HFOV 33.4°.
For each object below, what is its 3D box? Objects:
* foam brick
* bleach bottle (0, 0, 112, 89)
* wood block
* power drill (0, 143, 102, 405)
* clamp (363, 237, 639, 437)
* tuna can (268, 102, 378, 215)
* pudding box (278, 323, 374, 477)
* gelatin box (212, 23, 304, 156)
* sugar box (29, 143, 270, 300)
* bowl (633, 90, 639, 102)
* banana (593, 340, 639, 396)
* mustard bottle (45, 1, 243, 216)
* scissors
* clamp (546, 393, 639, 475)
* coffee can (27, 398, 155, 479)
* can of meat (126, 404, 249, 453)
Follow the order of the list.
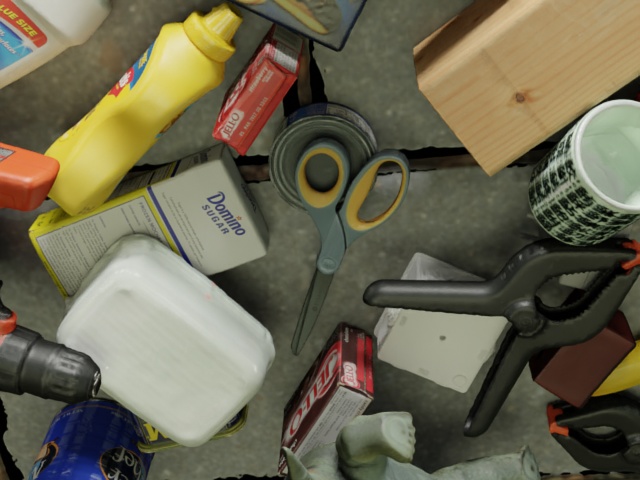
[{"bbox_3d":[0.217,0.090,0.895,0.051,0.053,0.078,28,115,-11],"label":"foam brick"},{"bbox_3d":[-0.257,-0.161,0.789,0.251,0.068,0.102,-24,113,13],"label":"bleach bottle"},{"bbox_3d":[0.175,-0.150,0.750,0.206,0.090,0.090,-35,112,19],"label":"wood block"},{"bbox_3d":[-0.239,0.025,0.781,0.184,0.057,0.188,15,113,4],"label":"power drill"},{"bbox_3d":[0.161,0.065,0.841,0.210,0.036,0.164,-24,113,16],"label":"clamp"},{"bbox_3d":[0.003,-0.064,0.838,0.086,0.033,0.086,2,118,3],"label":"tuna can"},{"bbox_3d":[0.006,0.141,0.914,0.039,0.090,0.114,24,117,-10],"label":"pudding box"},{"bbox_3d":[-0.045,-0.113,0.784,0.030,0.089,0.073,32,115,-13],"label":"gelatin box"},{"bbox_3d":[-0.138,-0.005,0.873,0.176,0.048,0.093,-20,114,10],"label":"sugar box"},{"bbox_3d":[0.307,-0.082,0.782,0.162,0.055,0.162,12,129,15],"label":"bowl"},{"bbox_3d":[0.321,0.103,0.904,0.198,0.037,0.069,-2,117,5],"label":"banana"},{"bbox_3d":[-0.127,-0.104,0.790,0.058,0.096,0.192,43,113,-15],"label":"mustard bottle"},{"bbox_3d":[-0.006,0.001,0.843,0.096,0.016,0.202,31,116,-11],"label":"scissors"},{"bbox_3d":[0.283,0.187,0.951,0.171,0.039,0.120,8,113,4],"label":"clamp"},{"bbox_3d":[-0.209,0.223,0.943,0.103,0.140,0.103,2,118,3],"label":"coffee can"},{"bbox_3d":[-0.124,0.131,0.938,0.102,0.057,0.084,-13,114,10],"label":"can of meat"}]
